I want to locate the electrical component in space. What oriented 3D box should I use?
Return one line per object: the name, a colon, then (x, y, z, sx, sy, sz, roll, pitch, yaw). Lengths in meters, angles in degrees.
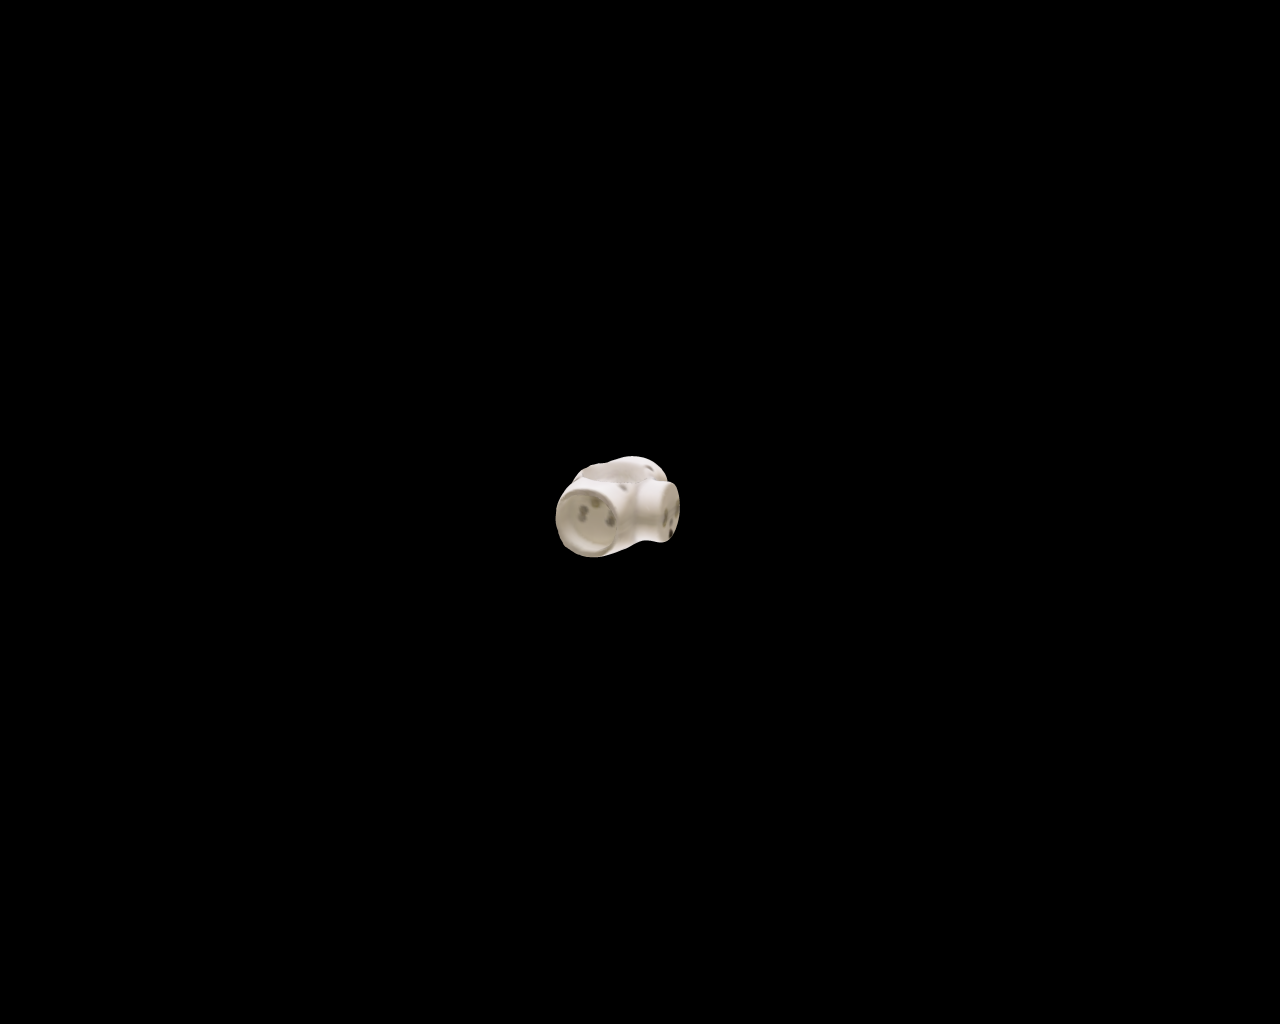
electrical component: (0.001, -0.003, 0.650, 0.079, 0.044, 0.077, 8, 20, 22)
